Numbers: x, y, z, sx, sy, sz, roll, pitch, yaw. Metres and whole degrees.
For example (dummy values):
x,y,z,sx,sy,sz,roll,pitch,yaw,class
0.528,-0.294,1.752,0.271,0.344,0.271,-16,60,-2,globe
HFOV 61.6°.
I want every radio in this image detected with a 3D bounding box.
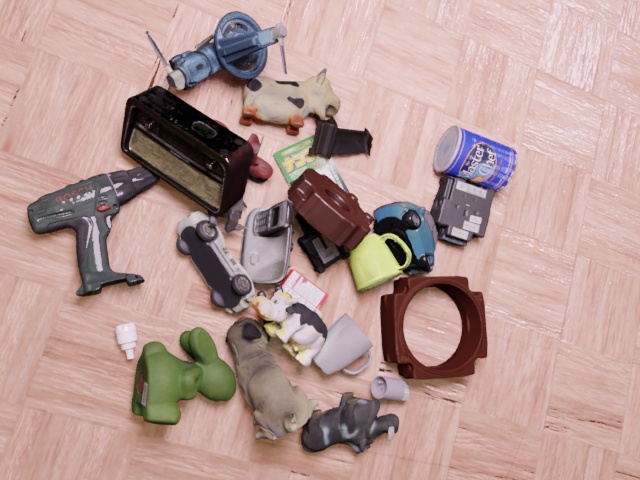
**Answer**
x,y,z,sx,sy,sz,roll,pitch,yaw,class
-0.232,-0.157,0.932,0.230,0.131,0.073,33,45,7,radio

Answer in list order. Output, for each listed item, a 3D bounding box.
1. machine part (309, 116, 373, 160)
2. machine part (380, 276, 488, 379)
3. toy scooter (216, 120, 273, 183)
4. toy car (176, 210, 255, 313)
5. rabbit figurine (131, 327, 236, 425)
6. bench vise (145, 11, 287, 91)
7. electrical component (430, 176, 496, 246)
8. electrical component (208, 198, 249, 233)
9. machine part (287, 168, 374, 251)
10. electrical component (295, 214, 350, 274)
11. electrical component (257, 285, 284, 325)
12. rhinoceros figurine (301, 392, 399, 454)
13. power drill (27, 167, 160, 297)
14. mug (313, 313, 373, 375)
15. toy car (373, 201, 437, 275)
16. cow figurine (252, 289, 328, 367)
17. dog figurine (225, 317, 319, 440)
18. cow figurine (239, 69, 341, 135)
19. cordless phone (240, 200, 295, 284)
x,y,z,sx,sy,sz,roll,pitch,yaw,class
0.046,-0.202,1.080,0.139,0.039,0.084,0,113,-31,machine part
0.228,0.172,1.073,0.201,0.087,0.201,0,81,-15,machine part
-0.165,-0.171,0.987,0.184,0.135,0.075,28,77,-9,toy scooter
-0.190,0.042,0.981,0.201,0.073,0.056,57,29,-2,toy car
-0.230,0.236,0.941,0.170,0.121,0.159,8,73,-33,rabbit figurine
-0.162,-0.341,0.967,0.223,0.241,0.128,-31,114,-41,bench vise
0.295,-0.057,1.134,0.115,0.058,0.134,18,85,-10,electrical component
-0.169,-0.059,0.994,0.078,0.045,0.102,1,51,-17,electrical component
0.021,-0.060,0.992,0.179,0.179,0.056,39,110,-7,machine part
-0.002,-0.003,1.042,0.075,0.048,0.119,-28,102,-14,electrical component
-0.079,0.132,1.001,0.063,0.021,0.094,-18,105,9,electrical component
0.057,0.347,1.007,0.190,0.073,0.112,-6,83,-16,rhinoceros figurine
-0.369,-0.015,0.938,0.232,0.086,0.207,-16,91,-22,power drill
0.042,0.212,1.026,0.107,0.081,0.109,-38,110,-5,mug
0.188,-0.014,1.082,0.103,0.109,0.161,-35,102,-34,toy car
-0.047,0.140,0.951,0.098,0.068,0.167,-45,127,-16,cow figurine
-0.098,0.232,0.935,0.121,0.172,0.190,-28,98,-28,dog figurine
-0.055,-0.278,1.061,0.195,0.085,0.127,7,83,-11,cow figurine
-0.079,0.005,0.960,0.089,0.184,0.146,9,80,-19,cordless phone
